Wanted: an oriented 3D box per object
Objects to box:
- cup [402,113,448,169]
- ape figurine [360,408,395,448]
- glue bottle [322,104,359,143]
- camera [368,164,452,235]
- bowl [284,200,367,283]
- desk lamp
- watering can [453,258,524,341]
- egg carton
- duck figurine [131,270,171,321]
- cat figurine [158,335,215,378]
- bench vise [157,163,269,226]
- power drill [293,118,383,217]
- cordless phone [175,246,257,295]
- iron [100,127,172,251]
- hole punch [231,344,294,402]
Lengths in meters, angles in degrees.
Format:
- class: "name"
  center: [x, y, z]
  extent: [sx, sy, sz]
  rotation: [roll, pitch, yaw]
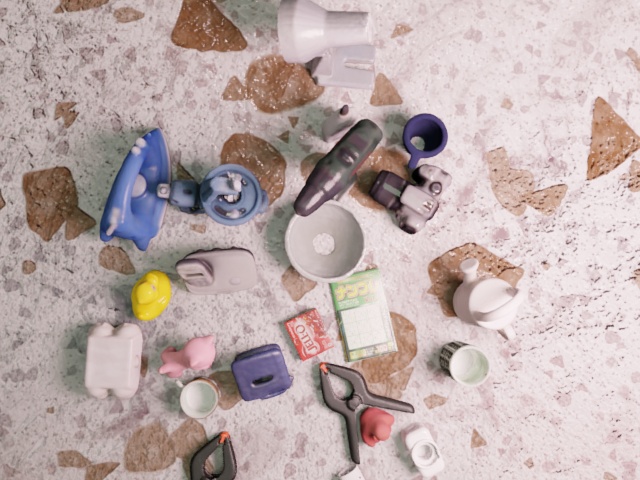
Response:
- class: "cup"
  center: [0.204, -0.194, 1.182]
  extent: [0.091, 0.095, 0.118]
  rotation: [24, 85, -1]
- class: "ape figurine"
  center: [0.116, 0.374, 1.137]
  extent: [0.078, 0.092, 0.076]
  rotation: [-27, 87, -4]
- class: "glue bottle"
  center: [0.045, -0.239, 1.138]
  extent: [0.078, 0.173, 0.037]
  rotation: [-22, 87, -4]
- class: "camera"
  center: [0.180, -0.102, 1.171]
  extent: [0.137, 0.100, 0.143]
  rotation: [30, 85, 0]
- class: "bowl"
  center: [0.011, 0.004, 1.168]
  extent: [0.167, 0.074, 0.167]
  rotation: [0, 86, -3]
- class: "desk lamp"
  center: [0.020, -0.389, 1.127]
  extent: [0.203, 0.213, 0.118]
  rotation: [4, 86, -2]
- class: "watering can"
  center: [0.327, 0.119, 1.116]
  extent: [0.173, 0.194, 0.101]
  rotation: [36, 85, 0]
- class: "egg carton"
  center: [-0.407, 0.238, 1.131]
  extent: [0.107, 0.069, 0.150]
  rotation: [2, 86, -3]
- class: "duck figurine"
  center: [-0.342, 0.110, 1.136]
  extent: [0.077, 0.086, 0.105]
  rotation: [19, 85, -1]
- class: "cat figurine"
  center: [-0.255, 0.230, 1.116]
  extent: [0.128, 0.117, 0.067]
  rotation: [-22, 87, -4]
- class: "bench vise"
  center: [-0.206, -0.080, 1.090]
  extent: [0.207, 0.219, 0.121]
  rotation: [-14, 86, -4]
- class: "power drill"
  center: [0.029, -0.125, 1.111]
  extent: [0.075, 0.208, 0.230]
  rotation: [38, 85, 1]
- class: "cordless phone"
  center: [-0.198, 0.057, 1.097]
  extent: [0.147, 0.185, 0.094]
  rotation: [-9, 86, -3]
- class: "iron"
  center: [-0.364, -0.115, 1.123]
  extent: [0.118, 0.141, 0.258]
  rotation: [13, 85, -2]
- class: "hole punch"
  center: [-0.112, 0.266, 1.134]
  extent: [0.108, 0.091, 0.101]
  rotation: [-17, 87, -4]
